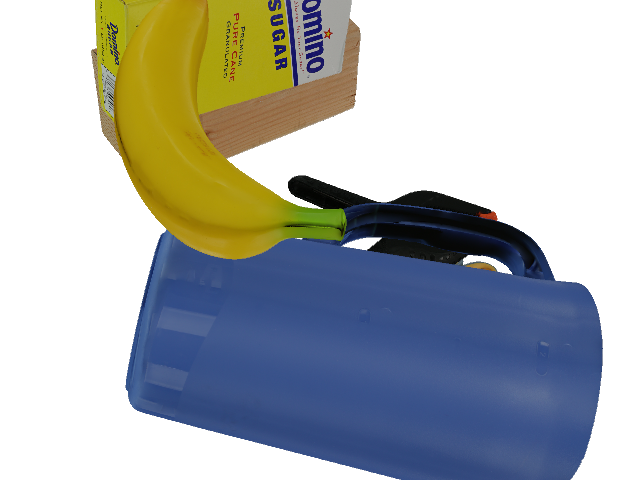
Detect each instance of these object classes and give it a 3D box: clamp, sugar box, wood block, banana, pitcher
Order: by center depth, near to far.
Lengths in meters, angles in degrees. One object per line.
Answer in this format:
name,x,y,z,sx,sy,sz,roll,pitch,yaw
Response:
banana,-0.056,-0.051,0.468,0.069,0.037,0.198,-12,45,-19
pitcher,0.023,0.055,0.600,0.242,0.145,0.149,13,14,-5
sugar box,-0.059,-0.137,0.698,0.175,0.093,0.048,-20,46,-30
wood block,-0.077,-0.135,0.905,0.205,0.091,0.090,-24,52,-24
clamp,0.075,0.000,1.065,0.210,0.164,0.036,1,-40,-6

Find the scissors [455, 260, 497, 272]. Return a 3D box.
scissors,0.124,0.046,1.256,0.201,0.016,0.096,-11,40,-36
